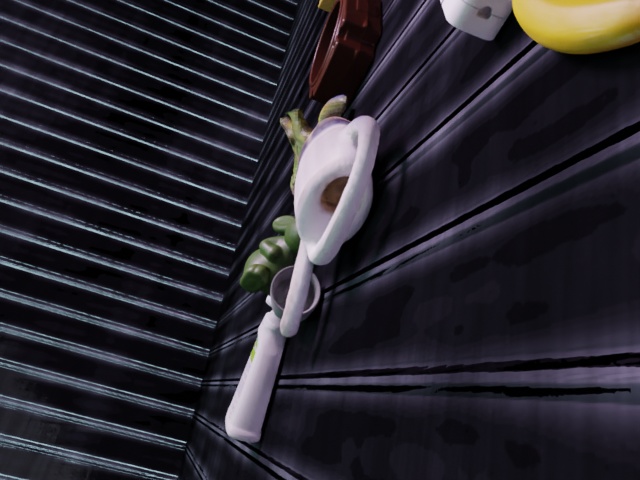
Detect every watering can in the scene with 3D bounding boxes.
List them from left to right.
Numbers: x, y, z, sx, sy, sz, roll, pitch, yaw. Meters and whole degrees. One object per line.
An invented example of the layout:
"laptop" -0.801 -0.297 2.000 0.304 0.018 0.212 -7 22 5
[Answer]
"watering can" 0.002 -0.039 0.766 0.229 0.104 0.341 -93 24 -56

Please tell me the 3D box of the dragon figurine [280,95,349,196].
"dragon figurine" -0.009 -0.145 1.024 0.412 0.122 0.241 -144 54 -78
